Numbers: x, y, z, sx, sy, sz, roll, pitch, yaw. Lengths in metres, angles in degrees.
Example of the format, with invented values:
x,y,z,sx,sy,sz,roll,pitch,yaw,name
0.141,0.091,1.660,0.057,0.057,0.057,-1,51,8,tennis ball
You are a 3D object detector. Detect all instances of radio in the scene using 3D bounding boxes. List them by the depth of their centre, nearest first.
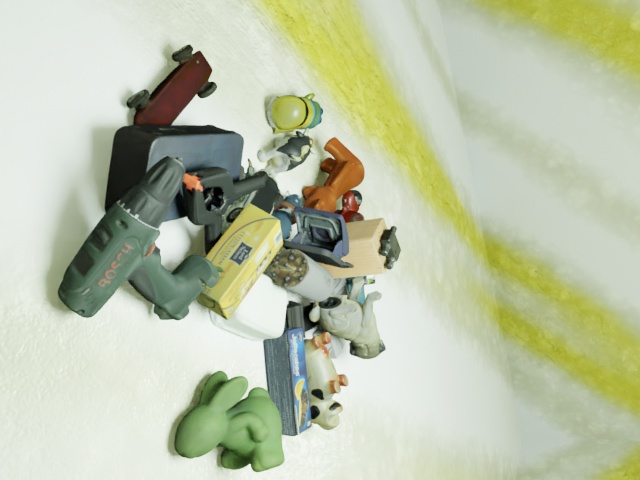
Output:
x,y,z,sx,sy,sz,roll,pitch,yaw,name
-0.212,-0.106,0.822,0.229,0.073,0.131,-25,131,-61,radio

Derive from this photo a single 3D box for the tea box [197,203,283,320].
x,y,z,sx,sy,sz,roll,pitch,yaw,name
-0.136,0.036,0.888,0.169,0.068,0.098,-54,165,-23,tea box

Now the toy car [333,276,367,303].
x,y,z,sx,sy,sz,roll,pitch,yaw,name
0.045,0.120,1.272,0.103,0.109,0.161,-22,116,-38,toy car

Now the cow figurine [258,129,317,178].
x,y,z,sx,sy,sz,roll,pitch,yaw,name
-0.052,-0.197,1.156,0.068,0.098,0.167,65,33,-18,cow figurine

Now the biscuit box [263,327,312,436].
x,y,z,sx,sy,sz,roll,pitch,yaw,name
-0.064,0.275,1.059,0.059,0.063,0.202,0,84,-62,biscuit box

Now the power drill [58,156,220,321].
x,y,z,sx,sy,sz,roll,pitch,yaw,name
-0.220,0.020,0.731,0.232,0.086,0.207,-50,155,-8,power drill

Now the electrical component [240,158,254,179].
x,y,z,sx,sy,sz,roll,pitch,yaw,name
-0.162,-0.126,0.993,0.102,0.045,0.078,44,45,-49,electrical component

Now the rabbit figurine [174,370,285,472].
x,y,z,sx,sy,sz,roll,pitch,yaw,name
-0.146,0.294,0.855,0.170,0.121,0.159,15,77,-44,rabbit figurine

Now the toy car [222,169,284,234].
x,y,z,sx,sy,sz,roll,pitch,yaw,name
-0.127,-0.059,1.032,0.073,0.056,0.202,55,37,-30,toy car

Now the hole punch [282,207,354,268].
x,y,z,sx,sy,sz,roll,pitch,yaw,name
-0.002,-0.003,1.065,0.115,0.142,0.092,47,56,-64,hole punch

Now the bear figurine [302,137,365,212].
x,y,z,sx,sy,sz,roll,pitch,yaw,name
0.012,-0.127,1.268,0.196,0.132,0.120,-43,163,-23,bear figurine

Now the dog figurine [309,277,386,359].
x,y,z,sx,sy,sz,roll,pitch,yaw,name
0.060,0.201,1.187,0.121,0.172,0.190,-125,-153,-61,dog figurine

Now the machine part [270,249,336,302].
x,y,z,sx,sy,sz,roll,pitch,yaw,name
-0.030,0.073,1.064,0.243,0.079,0.079,40,49,-64,machine part

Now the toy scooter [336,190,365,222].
x,y,z,sx,sy,sz,roll,pitch,yaw,name
0.067,-0.027,1.345,0.135,0.075,0.183,-38,127,-52,toy scooter

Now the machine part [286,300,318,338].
x,y,z,sx,sy,sz,roll,pitch,yaw,name
-0.033,0.167,1.168,0.139,0.039,0.084,-3,81,-60,machine part

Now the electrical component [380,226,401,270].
x,y,z,sx,sy,sz,roll,pitch,yaw,name
0.148,0.014,1.114,0.063,0.021,0.094,64,33,-29,electrical component

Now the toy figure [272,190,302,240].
x,y,z,sx,sy,sz,roll,pitch,yaw,name
-0.079,-0.047,1.116,0.154,0.058,0.064,-64,143,-52,toy figure

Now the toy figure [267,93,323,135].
x,y,z,sx,sy,sz,roll,pitch,yaw,name
-0.047,-0.285,1.195,0.180,0.089,0.082,-17,91,-59,toy figure

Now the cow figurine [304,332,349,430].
x,y,z,sx,sy,sz,roll,pitch,yaw,name
-0.010,0.300,1.114,0.085,0.127,0.195,-15,83,-62,cow figurine

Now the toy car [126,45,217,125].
x,y,z,sx,sy,sz,roll,pitch,yaw,name
-0.238,-0.236,0.873,0.089,0.053,0.202,54,44,-35,toy car
